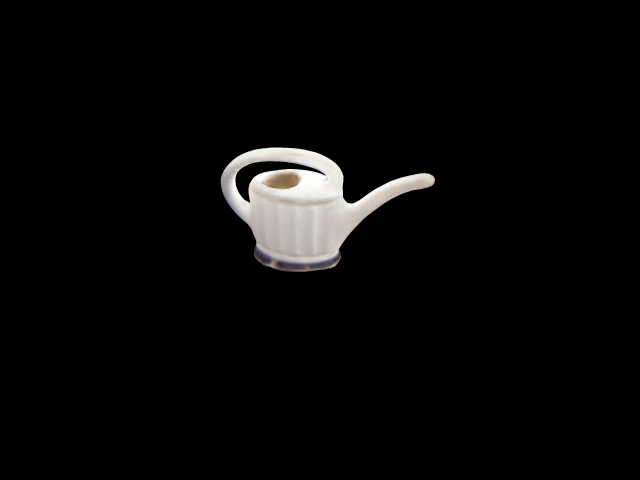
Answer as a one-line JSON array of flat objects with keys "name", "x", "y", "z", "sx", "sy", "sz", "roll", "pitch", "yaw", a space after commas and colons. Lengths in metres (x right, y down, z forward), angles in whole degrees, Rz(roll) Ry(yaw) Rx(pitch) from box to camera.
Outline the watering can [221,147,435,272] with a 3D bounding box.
[{"name": "watering can", "x": 0.003, "y": -0.043, "z": 0.850, "sx": 0.348, "sy": 0.219, "sz": 0.106, "roll": 8, "pitch": 37, "yaw": 11}]
